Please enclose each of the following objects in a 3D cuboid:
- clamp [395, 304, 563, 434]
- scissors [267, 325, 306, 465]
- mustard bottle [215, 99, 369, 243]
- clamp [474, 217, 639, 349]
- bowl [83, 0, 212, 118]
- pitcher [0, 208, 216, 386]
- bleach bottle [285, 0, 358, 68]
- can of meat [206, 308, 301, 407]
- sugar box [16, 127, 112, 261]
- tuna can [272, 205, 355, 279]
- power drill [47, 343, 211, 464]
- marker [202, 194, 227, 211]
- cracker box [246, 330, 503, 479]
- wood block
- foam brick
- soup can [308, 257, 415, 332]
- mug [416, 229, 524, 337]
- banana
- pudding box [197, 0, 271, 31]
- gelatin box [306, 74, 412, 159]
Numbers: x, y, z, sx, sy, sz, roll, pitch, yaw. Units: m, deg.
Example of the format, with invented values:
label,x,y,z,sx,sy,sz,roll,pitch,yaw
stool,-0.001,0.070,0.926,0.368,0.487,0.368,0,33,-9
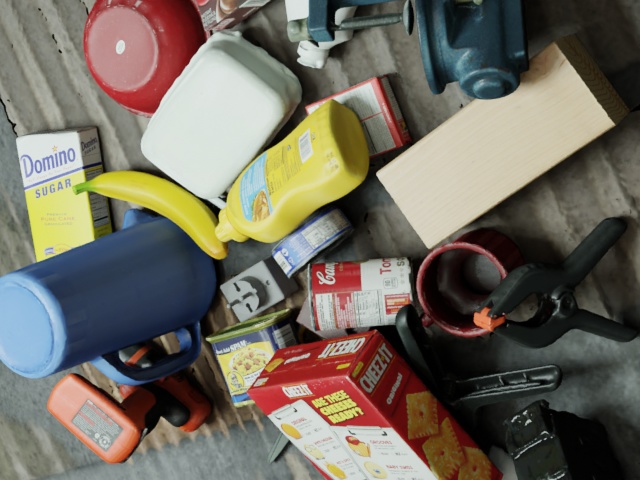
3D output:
label,x,y,z,sx,sy,sz,roll,pitch,yaw
clamp,0.136,0.151,1.054,0.164,0.036,0.210,19,142,5
scissors,-0.025,0.162,1.189,0.096,0.016,0.202,50,119,7
mustard bottle,-0.037,-0.052,1.063,0.192,0.058,0.096,-35,47,32
clamp,0.221,0.043,0.977,0.039,0.171,0.120,-179,84,-66
bowl,-0.198,-0.207,1.144,0.162,0.055,0.162,7,107,24
pitcher,-0.225,0.070,1.127,0.149,0.242,0.145,27,114,23
bleach bottle,0.028,-0.283,1.011,0.103,0.068,0.251,25,116,21
can of meat,-0.064,0.129,1.162,0.102,0.057,0.084,-18,93,37
sugar box,-0.294,-0.040,1.242,0.093,0.048,0.176,-2,105,26
tuna can,-0.007,0.001,1.095,0.086,0.086,0.034,-40,84,29
power drill,-0.223,0.163,1.187,0.184,0.187,0.057,37,107,8
marker,-0.117,-0.047,1.171,0.121,0.020,0.020,36,116,13
cracker box,0.055,0.193,1.068,0.164,0.072,0.213,-18,119,49
wood block,0.167,-0.090,0.985,0.206,0.090,0.091,-36,88,28
foam brick,0.024,0.076,1.120,0.078,0.051,0.053,30,115,15
soup can,0.042,0.053,1.051,0.102,0.068,0.068,-4,103,5
mug,0.143,0.045,1.038,0.093,0.081,0.117,47,118,7
banana,-0.173,-0.035,1.175,0.198,0.069,0.037,22,145,18
pudding box,-0.085,-0.269,1.054,0.114,0.039,0.090,-20,85,48
gelatin box,0.038,-0.116,1.071,0.089,0.030,0.073,-19,96,30
